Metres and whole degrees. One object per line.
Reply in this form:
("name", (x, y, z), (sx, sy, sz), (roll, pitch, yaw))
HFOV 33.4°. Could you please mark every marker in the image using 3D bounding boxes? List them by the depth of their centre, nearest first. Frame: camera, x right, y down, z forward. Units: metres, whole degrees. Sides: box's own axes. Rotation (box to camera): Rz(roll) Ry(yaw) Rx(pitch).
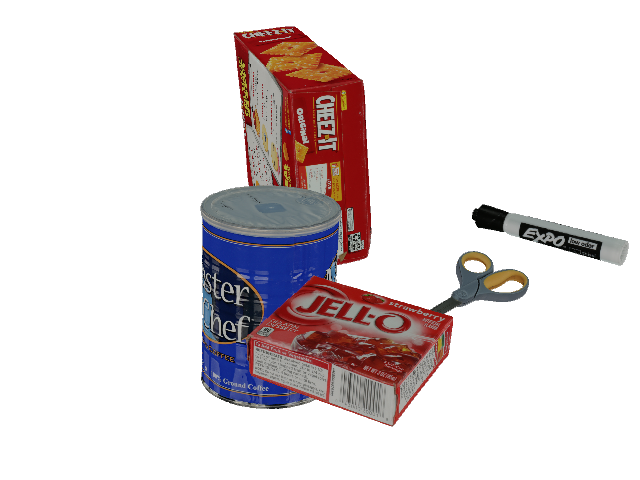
("marker", (0.170, -0.006, 0.804), (0.121, 0.020, 0.020), (17, 9, 30))

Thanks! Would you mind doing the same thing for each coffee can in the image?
("coffee can", (-0.039, 0.040, 0.800), (0.103, 0.140, 0.103), (2, 20, -1))

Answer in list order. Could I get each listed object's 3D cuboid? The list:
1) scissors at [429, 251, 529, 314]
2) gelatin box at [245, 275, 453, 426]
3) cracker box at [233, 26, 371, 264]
("scissors", (0.155, 0.053, 1.231), (0.201, 0.016, 0.096), (-10, 40, -33))
("gelatin box", (0.016, 0.056, 0.573), (0.089, 0.030, 0.073), (16, 32, 24))
("cracker box", (-0.019, -0.092, 0.972), (0.072, 0.164, 0.214), (-10, 25, -13))
